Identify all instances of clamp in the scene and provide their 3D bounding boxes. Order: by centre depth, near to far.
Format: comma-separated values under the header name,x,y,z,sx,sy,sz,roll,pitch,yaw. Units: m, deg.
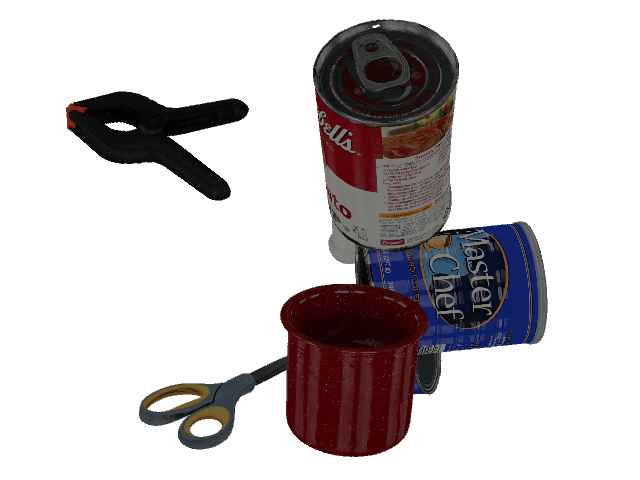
name,x,y,z,sx,sy,sz,roll,pitch,yaw
clamp,-0.150,-0.107,1.011,0.171,0.120,0.039,20,-43,0

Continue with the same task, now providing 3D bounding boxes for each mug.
name,x,y,z,sx,sy,sz,roll,pitch,yaw
mug,0.024,0.079,0.692,0.093,0.081,0.117,11,24,19

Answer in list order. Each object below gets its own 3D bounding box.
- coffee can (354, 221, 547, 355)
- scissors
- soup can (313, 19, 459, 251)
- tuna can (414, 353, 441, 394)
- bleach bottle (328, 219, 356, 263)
name,x,y,z,sx,sy,sz,roll,pitch,yaw
coffee can,0.105,0.042,0.884,0.140,0.103,0.103,-6,0,-4
scissors,-0.070,0.148,1.007,0.201,0.016,0.096,-11,33,-29
soup can,0.034,-0.050,0.534,0.068,0.068,0.102,0,-36,5
tuna can,0.110,0.135,1.235,0.034,0.086,0.086,-5,-2,26
bleach bottle,0.054,-0.103,1.178,0.102,0.251,0.068,-9,25,-11
